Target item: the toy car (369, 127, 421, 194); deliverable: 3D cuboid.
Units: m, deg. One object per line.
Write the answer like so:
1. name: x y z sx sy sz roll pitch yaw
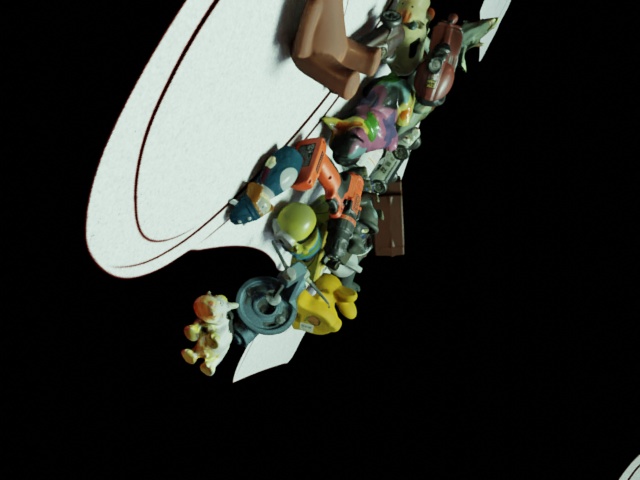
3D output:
1. toy car: 0.167 -0.178 1.231 0.073 0.056 0.201 -45 170 -41

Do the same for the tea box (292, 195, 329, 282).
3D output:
1. tea box: -0.002 -0.004 1.190 0.098 0.068 0.169 -43 153 -48

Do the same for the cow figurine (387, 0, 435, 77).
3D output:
1. cow figurine: 0.172 -0.408 1.057 0.127 0.086 0.194 -60 165 -30

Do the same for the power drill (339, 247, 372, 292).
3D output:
1. power drill: 0.108 0.069 1.607 0.232 0.086 0.207 -38 154 -51

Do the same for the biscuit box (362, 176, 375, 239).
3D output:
1. biscuit box: 0.082 -0.076 1.299 0.063 0.059 0.202 -19 146 -17

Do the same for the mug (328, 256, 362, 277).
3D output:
1. mug: 0.051 0.052 1.385 0.081 0.110 0.107 -57 150 0

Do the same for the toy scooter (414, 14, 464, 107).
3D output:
1. toy scooter: 0.239 -0.359 1.057 0.135 0.075 0.184 94 17 -55

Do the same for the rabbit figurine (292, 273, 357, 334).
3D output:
1. rabbit figurine: 0.016 0.150 1.390 0.173 0.163 0.121 -69 161 -50

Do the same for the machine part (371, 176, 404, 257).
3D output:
1. machine part: 0.179 -0.067 1.436 0.201 0.087 0.201 -62 150 -74

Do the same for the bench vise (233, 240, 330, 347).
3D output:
1. bench vise: -0.073 0.101 1.027 0.223 0.129 0.240 -29 164 -33

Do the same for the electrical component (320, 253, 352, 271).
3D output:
1. electrical component: 0.040 0.021 1.166 0.078 0.045 0.102 46 68 -42

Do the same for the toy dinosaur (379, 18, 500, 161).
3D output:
1. toy dinosaur: 0.250 -0.365 1.276 0.192 0.131 0.404 -6 132 -58

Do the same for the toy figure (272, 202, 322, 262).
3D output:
1. toy figure: -0.040 -0.014 1.045 0.089 0.082 0.180 -61 160 -8

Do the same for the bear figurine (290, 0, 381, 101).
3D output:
1. bear figurine: 0.027 -0.309 0.710 0.120 0.132 0.195 -53 167 -42

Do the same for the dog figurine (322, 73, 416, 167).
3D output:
1. dog figurine: 0.092 -0.237 1.046 0.219 0.109 0.191 -20 136 -62

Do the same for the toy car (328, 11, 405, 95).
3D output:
1. toy car: 0.081 -0.323 0.936 0.202 0.053 0.089 -42 158 -30

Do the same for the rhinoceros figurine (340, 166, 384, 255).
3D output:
1. rhinoceros figurine: 0.068 -0.061 1.084 0.073 0.112 0.190 67 11 -60

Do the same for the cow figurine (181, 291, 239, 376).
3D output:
1. cow figurine: -0.176 0.141 0.906 0.098 0.068 0.167 -51 164 -49

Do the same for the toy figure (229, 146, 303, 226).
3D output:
1. toy figure: -0.085 -0.083 0.851 0.064 0.058 0.154 45 66 -26
